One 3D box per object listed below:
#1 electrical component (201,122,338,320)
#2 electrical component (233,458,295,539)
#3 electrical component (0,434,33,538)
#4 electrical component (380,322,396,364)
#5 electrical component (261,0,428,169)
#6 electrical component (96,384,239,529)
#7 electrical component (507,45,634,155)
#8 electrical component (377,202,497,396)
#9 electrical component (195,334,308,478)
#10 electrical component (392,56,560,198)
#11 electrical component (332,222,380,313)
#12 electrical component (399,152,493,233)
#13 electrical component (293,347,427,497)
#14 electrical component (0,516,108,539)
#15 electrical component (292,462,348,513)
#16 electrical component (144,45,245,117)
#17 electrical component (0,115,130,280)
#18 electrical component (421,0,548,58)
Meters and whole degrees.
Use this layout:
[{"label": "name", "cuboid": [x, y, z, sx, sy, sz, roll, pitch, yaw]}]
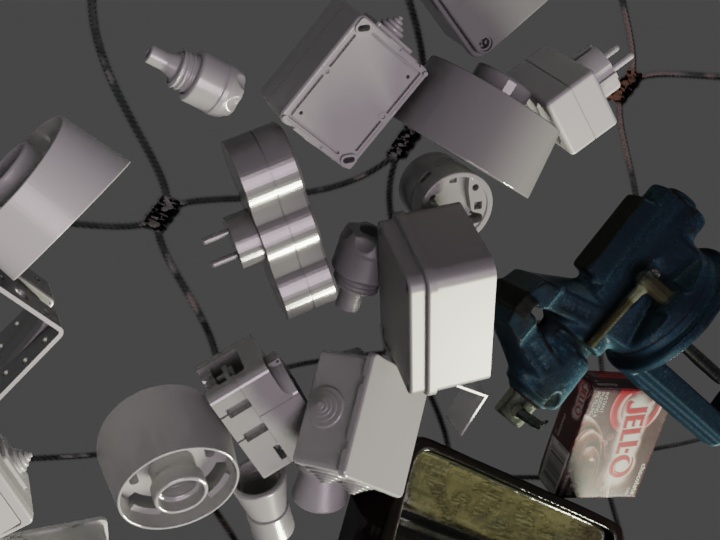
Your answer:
[{"label": "electrical component", "cuboid": [-0.069, -0.025, 0.719, 0.074, 0.052, 0.138, -23, 124, -9]}, {"label": "electrical component", "cuboid": [-0.073, 0.183, 0.839, 0.044, 0.044, 0.065, -19, 127, -12]}, {"label": "electrical component", "cuboid": [-0.267, 0.152, 0.729, 0.096, 0.061, 0.061, -26, 124, -8]}, {"label": "electrical component", "cuboid": [0.050, 0.046, 0.812, 0.062, 0.043, 0.043, -9, 120, -20]}, {"label": "electrical component", "cuboid": [-0.008, -0.125, 0.683, 0.062, 0.061, 0.096, 35, 100, -32]}, {"label": "electrical component", "cuboid": [-0.139, 0.140, 0.788, 0.099, 0.064, 0.099, -15, 135, -15]}, {"label": "electrical component", "cuboid": [0.153, -0.129, 0.744, 0.077, 0.065, 0.047, -36, 124, 0]}, {"label": "electrical component", "cuboid": [0.050, 0.020, 0.725, 0.057, 0.078, 0.113, -12, 133, -10]}, {"label": "electrical component", "cuboid": [-0.071, 0.097, 0.786, 0.056, 0.050, 0.089, -31, 124, -3]}, {"label": "electrical component", "cuboid": [0.080, -0.101, 0.708, 0.108, 0.108, 0.060, 26, 99, -31]}, {"label": "electrical component", "cuboid": [0.000, 0.000, 0.766, 0.043, 0.043, 0.062, 8, 115, -26]}, {"label": "electrical component", "cuboid": [0.059, -0.052, 0.759, 0.055, 0.047, 0.055, -10, 120, -17]}, {"label": "electrical component", "cuboid": [0.001, 0.111, 0.781, 0.100, 0.048, 0.099, 35, 65, -54]}, {"label": "electrical component", "cuboid": [-0.228, 0.240, 0.801, 0.100, 0.048, 0.099, -7, 119, -19]}, {"label": "electrical component", "cuboid": [-0.029, 0.154, 0.838, 0.045, 0.045, 0.055, -3, 117, -21]}, {"label": "electrical component", "cuboid": [-0.103, -0.120, 0.663, 0.061, 0.035, 0.035, 24, 106, -29]}, {"label": "electrical component", "cuboid": [-0.186, -0.041, 0.638, 0.099, 0.099, 0.064, -45, 118, 6]}, {"label": "electrical component", "cuboid": [0.078, -0.211, 0.674, 0.109, 0.056, 0.108, -41, 124, 3]}]
